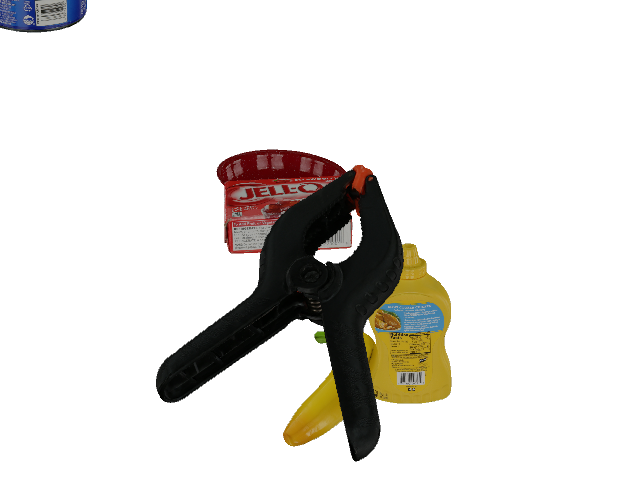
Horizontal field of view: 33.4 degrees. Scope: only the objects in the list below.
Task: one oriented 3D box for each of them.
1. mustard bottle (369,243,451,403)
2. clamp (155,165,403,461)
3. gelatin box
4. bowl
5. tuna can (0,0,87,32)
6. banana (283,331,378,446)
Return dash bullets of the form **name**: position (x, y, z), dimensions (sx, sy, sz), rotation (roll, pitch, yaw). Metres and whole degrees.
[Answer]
- **mustard bottle**: position (0.104, 0.095, 1.244), dimensions (0.096, 0.192, 0.058), rotation (-1, 22, 5)
- **clamp**: position (0.004, 0.036, 0.567), dimensions (0.120, 0.171, 0.039), rotation (25, -26, 18)
- **gelatin box**: position (-0.025, -0.020, 0.768), dimensions (0.089, 0.030, 0.073), rotation (-3, 25, -4)
- **bowl**: position (-0.047, -0.057, 1.298), dimensions (0.162, 0.055, 0.162), rotation (4, 26, -2)
- **tuna can**: position (-0.229, -0.198, 0.849), dimensions (0.086, 0.034, 0.086), rotation (4, 35, -3)
- **banana**: position (0.017, 0.123, 0.950), dimensions (0.070, 0.037, 0.197), rotation (-27, 13, 17)
